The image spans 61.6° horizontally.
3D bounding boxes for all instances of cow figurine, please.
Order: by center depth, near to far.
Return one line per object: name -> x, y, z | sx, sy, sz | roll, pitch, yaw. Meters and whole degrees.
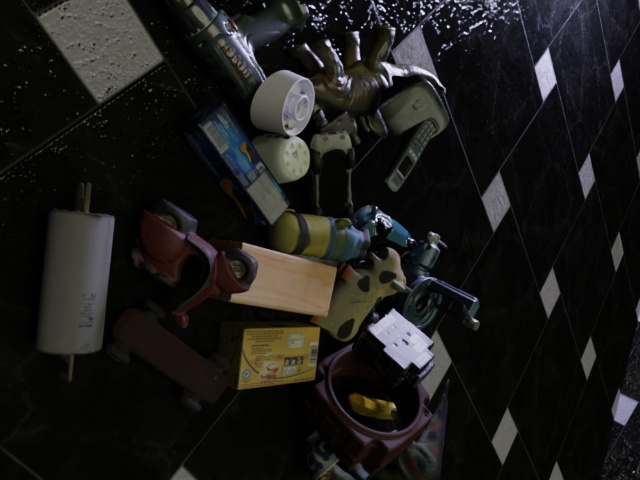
cow figurine -> 0.078, 0.096, 0.976 | 0.127, 0.085, 0.195 | 38, 86, -13

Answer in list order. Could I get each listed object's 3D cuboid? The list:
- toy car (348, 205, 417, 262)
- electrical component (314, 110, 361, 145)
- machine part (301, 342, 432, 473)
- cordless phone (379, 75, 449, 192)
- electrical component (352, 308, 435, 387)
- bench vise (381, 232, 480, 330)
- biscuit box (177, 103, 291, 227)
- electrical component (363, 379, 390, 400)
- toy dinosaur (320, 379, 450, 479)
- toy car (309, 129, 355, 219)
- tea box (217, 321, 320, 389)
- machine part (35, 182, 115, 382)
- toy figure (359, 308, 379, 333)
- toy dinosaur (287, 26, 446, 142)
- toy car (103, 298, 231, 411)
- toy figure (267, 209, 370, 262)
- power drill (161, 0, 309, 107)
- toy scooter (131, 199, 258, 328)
toy car -> 0.107, -0.015, 1.040 | 0.161, 0.109, 0.103 | 16, 42, -39
electrical component -> 0.030, -0.191, 0.920 | 0.063, 0.021, 0.093 | -37, 121, -3
machine part -> 0.085, 0.291, 0.970 | 0.201, 0.201, 0.087 | -17, 142, -44
cordless phone -> 0.146, -0.190, 0.975 | 0.146, 0.089, 0.184 | 39, 77, -51
electrical component -> 0.144, 0.204, 0.992 | 0.115, 0.134, 0.058 | -25, 147, -43
bench vise -> 0.232, 0.103, 1.096 | 0.128, 0.241, 0.223 | 40, 82, -43
biscuit box -> -0.129, -0.111, 0.828 | 0.059, 0.063, 0.202 | -52, 126, -28
electrical component -> 0.127, 0.269, 1.122 | 0.075, 0.048, 0.119 | -23, 109, -41
toy dinosaur -> 0.147, 0.455, 1.017 | 0.405, 0.192, 0.131 | -43, 139, -1
toy car -> 0.021, -0.098, 0.936 | 0.073, 0.056, 0.201 | -9, 134, -8
tea box -> -0.084, 0.186, 0.890 | 0.169, 0.068, 0.098 | 10, 85, -44
machine part -> -0.299, 0.050, 0.657 | 0.079, 0.079, 0.243 | 8, 87, -45
toy figure -> 0.091, 0.146, 1.071 | 0.064, 0.058, 0.154 | -37, 121, -35
toy dinosaur -> 0.086, -0.291, 1.008 | 0.471, 0.105, 0.198 | -24, 117, -32
toy car -> -0.213, 0.167, 0.769 | 0.202, 0.053, 0.089 | 47, 63, -32
toy figure -> -0.001, -0.006, 0.912 | 0.180, 0.089, 0.082 | 11, 85, -16
power drill -> -0.117, -0.338, 0.811 | 0.207, 0.086, 0.231 | -55, 130, -32
toy scooter -> -0.189, 0.039, 0.740 | 0.184, 0.075, 0.135 | 35, 91, 1
